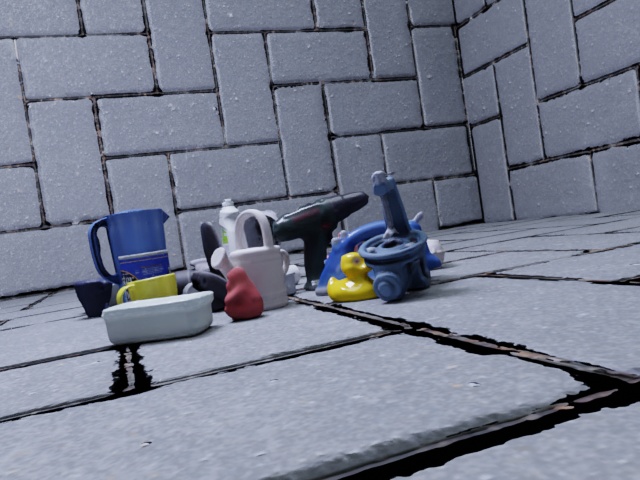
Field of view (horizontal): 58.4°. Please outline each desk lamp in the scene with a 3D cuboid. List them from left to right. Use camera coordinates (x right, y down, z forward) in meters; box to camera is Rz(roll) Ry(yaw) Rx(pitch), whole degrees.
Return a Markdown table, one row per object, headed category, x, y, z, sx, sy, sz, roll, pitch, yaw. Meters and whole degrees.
| category | x | y | z | sx | sy | sz | roll | pitch | yaw |
| --- | --- | --- | --- | --- | --- | --- | --- | --- | --- |
| desk lamp | -0.151 | 0.017 | 1.687 | 0.118 | 0.213 | 0.203 | -8 | 2 | 6 |

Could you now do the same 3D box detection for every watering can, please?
| category | x | y | z | sx | sy | sz | roll | pitch | yaw |
| --- | --- | --- | --- | --- | --- | --- | --- | --- | --- |
| watering can | -0.127 | 0.038 | 1.102 | 0.100 | 0.194 | 0.173 | -8 | 2 | 21 |

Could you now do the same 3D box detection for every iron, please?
| category | x | y | z | sx | sy | sz | roll | pitch | yaw |
| --- | --- | --- | --- | --- | --- | --- | --- | --- | --- |
| iron | 0.109 | 0.028 | 1.178 | 0.258 | 0.141 | 0.118 | -8 | 2 | -2 |

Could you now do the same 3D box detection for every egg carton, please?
| category | x | y | z | sx | sy | sz | roll | pitch | yaw |
| --- | --- | --- | --- | --- | --- | --- | --- | --- | --- |
| egg carton | 0.243 | 0.038 | 1.411 | 0.107 | 0.069 | 0.150 | -9 | 1 | -5 |

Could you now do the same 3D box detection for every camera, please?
| category | x | y | z | sx | sy | sz | roll | pitch | yaw |
| --- | --- | --- | --- | --- | --- | --- | --- | --- | --- |
| camera | -0.353 | 0.106 | 1.629 | 0.137 | 0.101 | 0.143 | -9 | 2 | -11 |

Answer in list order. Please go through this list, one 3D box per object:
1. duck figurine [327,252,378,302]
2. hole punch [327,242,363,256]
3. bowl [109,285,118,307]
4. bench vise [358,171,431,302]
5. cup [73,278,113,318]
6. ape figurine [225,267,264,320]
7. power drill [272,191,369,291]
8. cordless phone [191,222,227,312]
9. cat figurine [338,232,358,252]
| category | x | y | z | sx | sy | sz | roll | pitch | yaw |
| --- | --- | --- | --- | --- | --- | --- | --- | --- | --- |
| duck figurine | 0.059 | 0.066 | 1.051 | 0.104 | 0.086 | 0.078 | -7 | 2 | 32 |
| hole punch | 0.070 | 0.047 | 1.648 | 0.101 | 0.091 | 0.108 | -9 | 2 | -24 |
| bowl | -0.574 | 0.153 | 1.575 | 0.167 | 0.075 | 0.167 | -8 | 1 | 0 |
| bench vise | 0.128 | -0.011 | 1.023 | 0.121 | 0.220 | 0.208 | -8 | 2 | 8 |
| cup | -0.546 | 0.142 | 1.412 | 0.117 | 0.095 | 0.092 | -7 | 2 | 43 |
| ape figurine | -0.140 | 0.093 | 1.009 | 0.076 | 0.092 | 0.078 | -7 | 2 | 36 |
| power drill | 0.012 | 0.005 | 1.315 | 0.229 | 0.208 | 0.075 | -8 | 2 | -2 |
| cordless phone | -0.227 | 0.054 | 1.217 | 0.094 | 0.185 | 0.147 | -9 | 2 | -28 |
| cat figurine | 0.051 | 0.039 | 1.556 | 0.128 | 0.118 | 0.067 | -8 | 2 | -2 |
